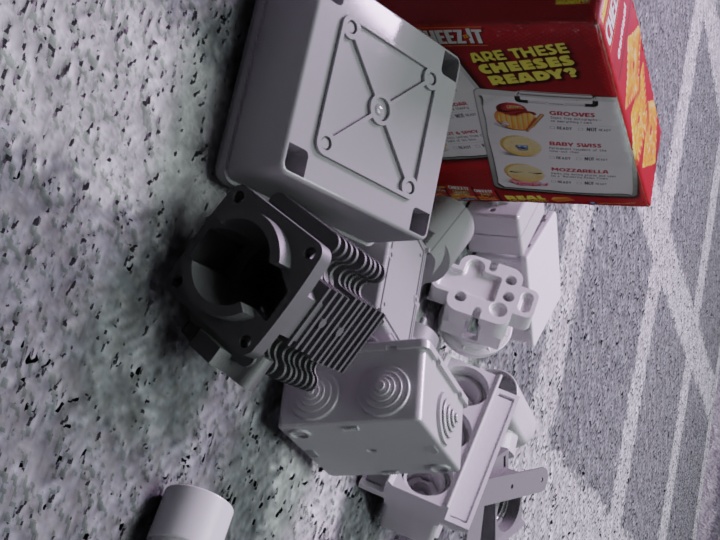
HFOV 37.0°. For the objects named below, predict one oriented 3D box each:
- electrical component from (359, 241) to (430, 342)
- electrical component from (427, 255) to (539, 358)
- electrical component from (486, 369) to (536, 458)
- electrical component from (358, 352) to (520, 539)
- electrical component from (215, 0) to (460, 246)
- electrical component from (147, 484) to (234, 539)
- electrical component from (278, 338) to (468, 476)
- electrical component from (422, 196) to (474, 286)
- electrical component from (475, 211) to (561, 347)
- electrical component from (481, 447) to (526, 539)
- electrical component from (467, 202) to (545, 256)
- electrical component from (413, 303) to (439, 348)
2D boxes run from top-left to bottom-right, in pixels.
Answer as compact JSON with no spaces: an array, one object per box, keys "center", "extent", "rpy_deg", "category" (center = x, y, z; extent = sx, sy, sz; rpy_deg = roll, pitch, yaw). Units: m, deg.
[{"center":[0.000,0.000,0.632],"extent":[0.061,0.061,0.096],"rpy_deg":[59,36,-52],"category":"electrical component"},{"center":[0.090,0.030,0.813],"extent":[0.057,0.078,0.058],"rpy_deg":[97,14,-54],"category":"electrical component"},{"center":[0.119,0.137,0.926],"extent":[0.077,0.043,0.079],"rpy_deg":[56,46,-54],"category":"electrical component"},{"center":[0.056,0.128,0.764],"extent":[0.063,0.079,0.121],"rpy_deg":[102,14,-47],"category":"electrical component"},{"center":[-0.009,-0.079,0.555],"extent":[0.109,0.056,0.108],"rpy_deg":[23,73,-42],"category":"electrical component"},{"center":[-0.084,0.133,0.498],"extent":[0.044,0.044,0.065],"rpy_deg":[65,34,-47],"category":"electrical component"},{"center":[0.008,0.082,0.617],"extent":[0.099,0.100,0.048],"rpy_deg":[55,34,-54],"category":"electrical component"},{"center":[0.045,-0.015,0.736],"extent":[0.081,0.043,0.043],"rpy_deg":[-49,137,-52],"category":"electrical component"},{"center":[0.137,0.005,0.931],"extent":[0.099,0.048,0.099],"rpy_deg":[-50,139,-50],"category":"electrical component"},{"center":[0.095,0.183,0.859],"extent":[0.042,0.064,0.081],"rpy_deg":[-21,115,-48],"category":"electrical component"},{"center":[0.115,-0.062,0.872],"extent":[0.065,0.047,0.076],"rpy_deg":[-56,143,-45],"category":"electrical component"},{"center":[0.030,0.059,0.719],"extent":[0.077,0.044,0.079],"rpy_deg":[63,40,-49],"category":"electrical component"}]
